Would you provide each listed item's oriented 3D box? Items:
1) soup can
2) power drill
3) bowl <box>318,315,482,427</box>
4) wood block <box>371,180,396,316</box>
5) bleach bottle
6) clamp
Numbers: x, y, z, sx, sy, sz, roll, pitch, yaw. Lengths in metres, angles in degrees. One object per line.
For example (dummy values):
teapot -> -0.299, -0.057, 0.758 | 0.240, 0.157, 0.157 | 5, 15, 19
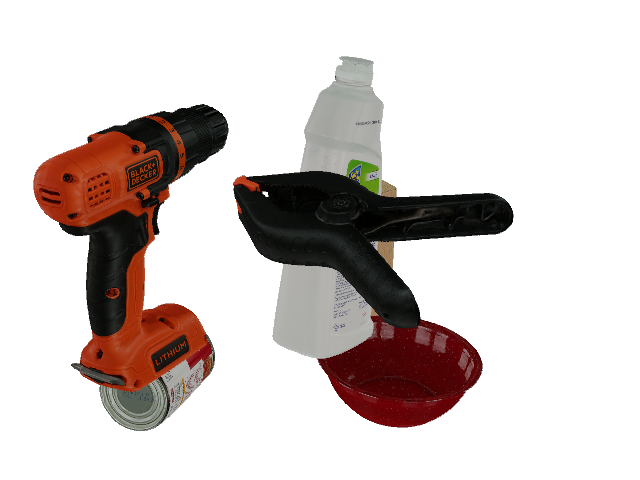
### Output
soup can -> -0.145, 0.119, 0.956 | 0.069, 0.068, 0.102 | 0, 17, 18
power drill -> -0.127, 0.002, 0.789 | 0.057, 0.188, 0.184 | 12, 26, 32
bowl -> 0.075, 0.135, 1.046 | 0.162, 0.055, 0.162 | 3, 25, -1
wood block -> 0.024, 0.029, 1.237 | 0.090, 0.206, 0.090 | -17, 31, -31
bleach bottle -> 0.017, -0.030, 0.914 | 0.068, 0.251, 0.102 | 17, 19, 27
clamp -> 0.014, -0.001, 0.623 | 0.172, 0.039, 0.120 | 8, 31, 27
